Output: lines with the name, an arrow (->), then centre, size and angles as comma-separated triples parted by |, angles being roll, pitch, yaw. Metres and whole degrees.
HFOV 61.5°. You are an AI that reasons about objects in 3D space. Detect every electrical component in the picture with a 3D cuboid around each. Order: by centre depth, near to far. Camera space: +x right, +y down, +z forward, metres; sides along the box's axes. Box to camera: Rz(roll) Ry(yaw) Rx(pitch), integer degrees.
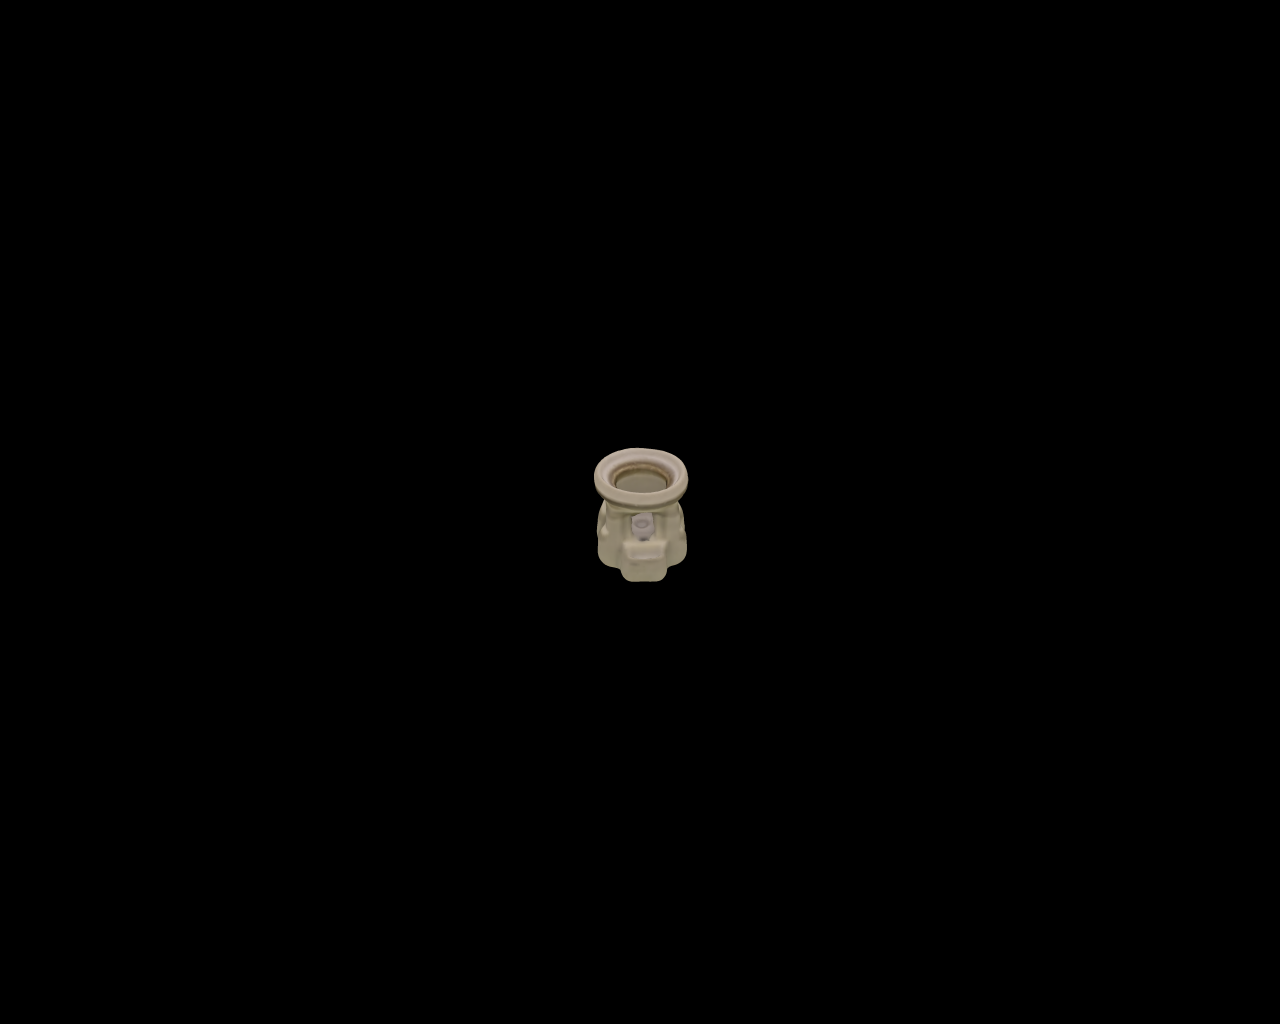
electrical component -> 0.001, -0.003, 0.650 | 0.058, 0.056, 0.078 | -1, 35, -2
